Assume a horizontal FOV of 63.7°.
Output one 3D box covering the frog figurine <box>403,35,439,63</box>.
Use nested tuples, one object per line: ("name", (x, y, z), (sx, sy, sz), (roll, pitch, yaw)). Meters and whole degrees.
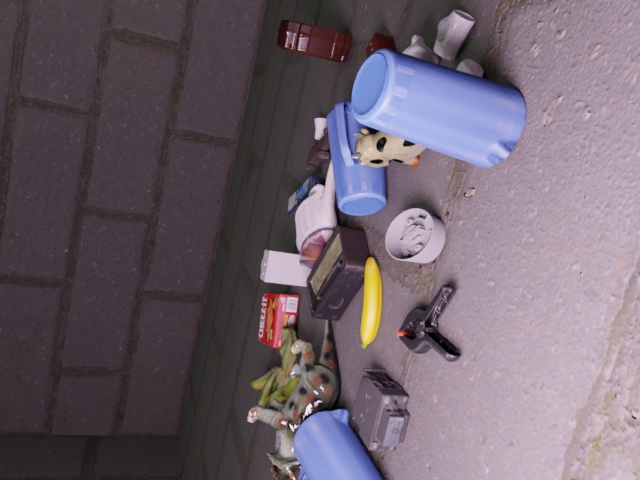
("frog figurine", (0.175, -0.325, 1.012), (0.138, 0.123, 0.159), (-87, -5, -87))

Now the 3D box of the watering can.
("watering can", (0.004, -0.069, 1.369), (0.340, 0.104, 0.230), (118, 152, -42))

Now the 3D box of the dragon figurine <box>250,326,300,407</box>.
("dragon figurine", (-0.102, 0.363, 1.447), (0.411, 0.121, 0.243), (12, 86, 61))
